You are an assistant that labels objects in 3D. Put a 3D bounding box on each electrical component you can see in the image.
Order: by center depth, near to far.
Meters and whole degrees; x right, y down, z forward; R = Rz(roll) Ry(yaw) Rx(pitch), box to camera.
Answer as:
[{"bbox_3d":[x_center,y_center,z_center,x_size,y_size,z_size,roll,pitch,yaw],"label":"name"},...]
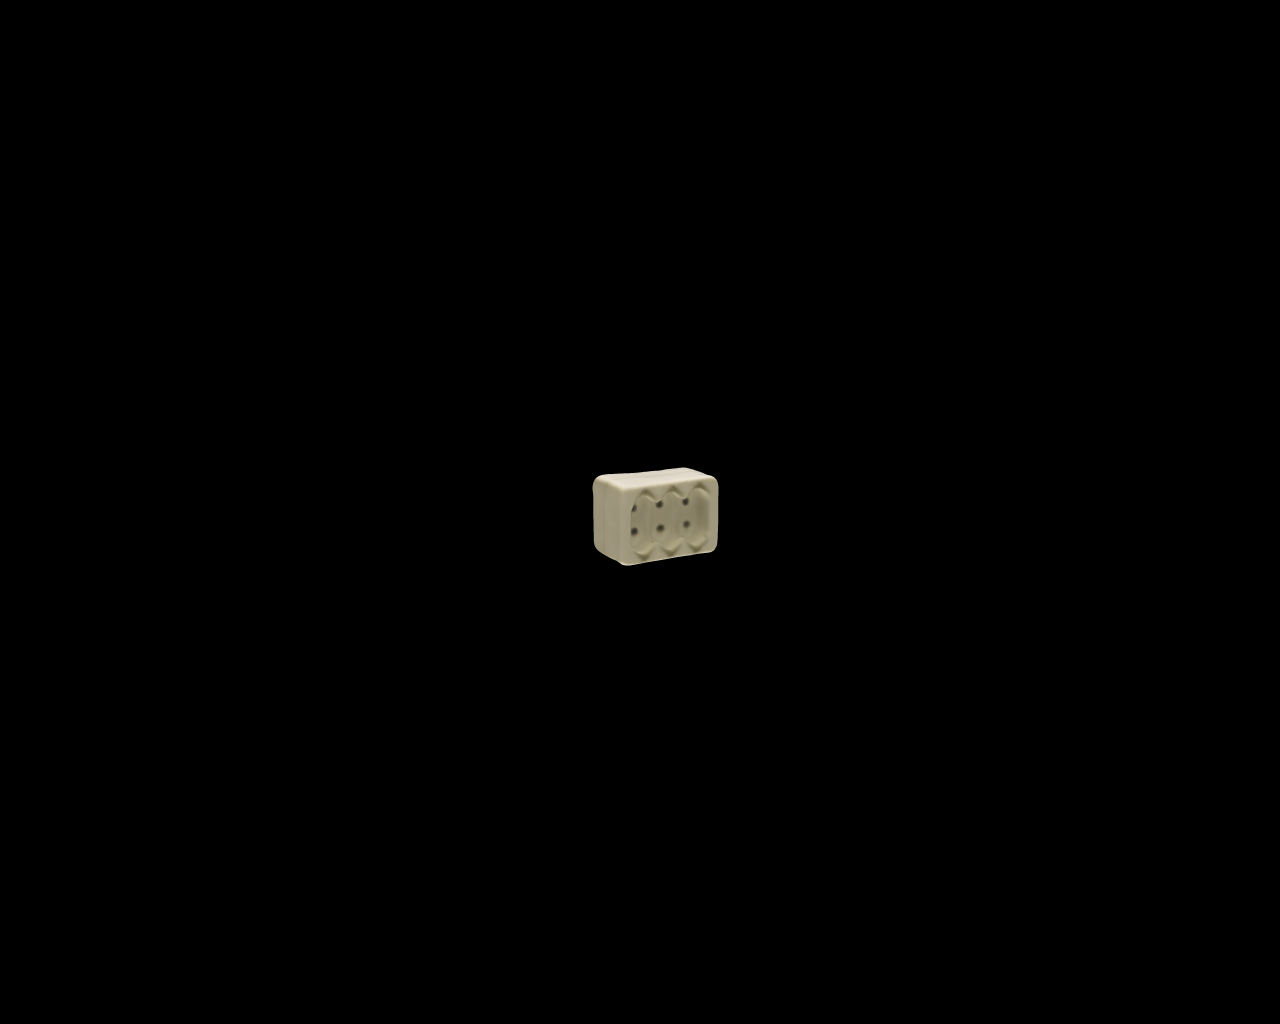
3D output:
[{"bbox_3d":[0.001,-0.003,0.650,0.066,0.047,0.077,-7,16,-26],"label":"electrical component"}]
